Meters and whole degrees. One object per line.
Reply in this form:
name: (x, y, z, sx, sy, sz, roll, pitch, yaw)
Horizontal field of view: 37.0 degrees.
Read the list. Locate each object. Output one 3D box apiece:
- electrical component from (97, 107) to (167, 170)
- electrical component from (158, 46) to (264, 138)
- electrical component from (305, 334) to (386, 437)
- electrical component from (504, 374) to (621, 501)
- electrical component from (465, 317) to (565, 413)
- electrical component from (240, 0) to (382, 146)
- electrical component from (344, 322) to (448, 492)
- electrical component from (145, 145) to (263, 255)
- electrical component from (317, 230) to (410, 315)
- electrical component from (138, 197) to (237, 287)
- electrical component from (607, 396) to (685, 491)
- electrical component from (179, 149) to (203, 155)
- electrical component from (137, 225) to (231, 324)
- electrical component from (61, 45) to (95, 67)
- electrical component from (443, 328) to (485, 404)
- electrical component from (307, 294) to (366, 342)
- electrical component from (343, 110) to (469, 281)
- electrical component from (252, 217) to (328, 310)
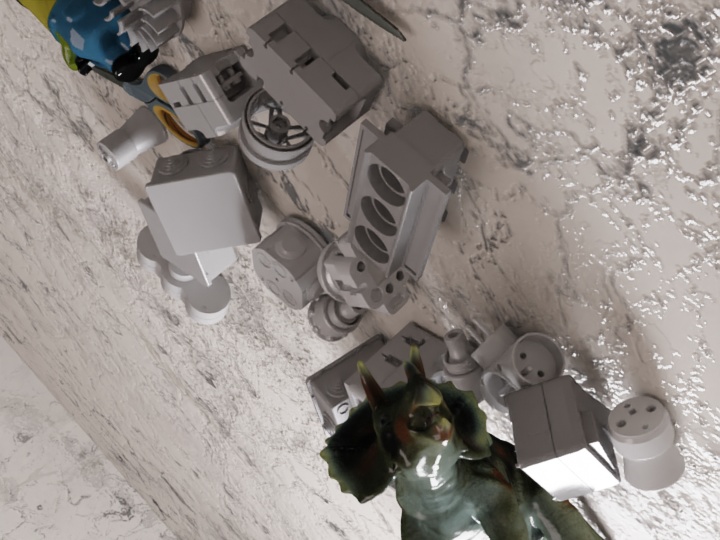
electrical component: (-0.239, -0.133, 1.113, 0.044, 0.065, 0.044, 38, 153, 23)
electrical component: (-0.122, -0.150, 0.915, 0.089, 0.050, 0.055, 5, 131, 56)
electrical component: (0.004, 0.125, 1.047, 0.048, 0.100, 0.099, 44, 158, 43)
electrical component: (0.158, 0.128, 0.804, 0.061, 0.061, 0.096, -22, 141, 22)
electrical component: (0.114, 0.069, 0.847, 0.079, 0.044, 0.077, 46, 155, 8)
electrical component: (-0.033, -0.144, 0.768, 0.089, 0.056, 0.050, 46, 155, 7)
electrical component: (0.054, 0.137, 0.990, 0.062, 0.089, 0.150, 28, 148, 39)
electrical component: (-0.146, -0.067, 1.027, 0.100, 0.048, 0.099, -9, 131, 11)
electrical component: (0.000, 0.000, 0.922, 0.057, 0.058, 0.078, 4, 130, 53)
electrical component: (-0.187, -0.042, 1.179, 0.100, 0.048, 0.099, 30, 149, 35)
electrical component: (0.206, 0.125, 0.775, 0.045, 0.045, 0.055, 16, 140, 50)
electrical component: (-0.171, -0.086, 1.096, 0.043, 0.043, 0.081, 46, 156, 6)
electrical component: (-0.208, -0.002, 1.266, 0.138, 0.052, 0.073, 45, 155, 9)
electrical component: (-0.272, -0.229, 1.061, 0.040, 0.040, 0.078, 50, 155, -2)
electrical component: (0.090, 0.078, 0.902, 0.043, 0.043, 0.062, 12, 135, 53)
electrical component: (-0.017, 0.040, 1.025, 0.048, 0.048, 0.062, 52, 145, -8)
electrical component: (0.033, -0.055, 0.780, 0.079, 0.063, 0.121, 42, 155, 15)
electrical component: (-0.061, -0.006, 1.020, 0.080, 0.051, 0.080, 38, 153, 23)
